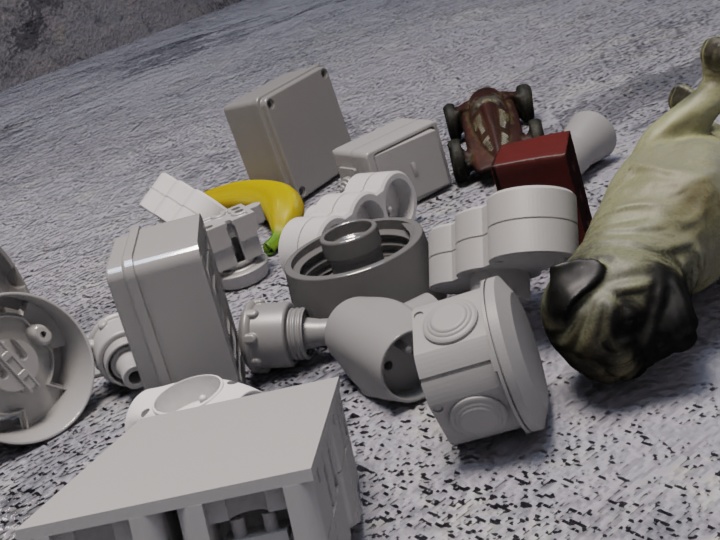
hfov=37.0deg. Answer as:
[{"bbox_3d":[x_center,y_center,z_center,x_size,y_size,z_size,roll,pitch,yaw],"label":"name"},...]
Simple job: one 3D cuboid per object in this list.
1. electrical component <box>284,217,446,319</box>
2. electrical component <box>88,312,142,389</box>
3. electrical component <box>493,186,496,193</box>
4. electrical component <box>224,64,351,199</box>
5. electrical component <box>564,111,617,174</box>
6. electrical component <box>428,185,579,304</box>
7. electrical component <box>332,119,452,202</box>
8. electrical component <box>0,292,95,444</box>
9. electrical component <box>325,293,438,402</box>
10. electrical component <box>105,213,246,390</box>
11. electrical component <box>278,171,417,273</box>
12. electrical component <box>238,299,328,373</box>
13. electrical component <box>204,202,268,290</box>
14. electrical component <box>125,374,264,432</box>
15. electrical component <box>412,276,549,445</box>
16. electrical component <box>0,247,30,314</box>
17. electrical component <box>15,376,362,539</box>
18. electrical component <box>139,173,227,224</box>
[{"bbox_3d":[0.000,0.000,0.739,0.108,0.060,0.108,-15,21,6],"label":"electrical component"},{"bbox_3d":[-0.159,0.060,0.738,0.048,0.048,0.062,-22,28,-13],"label":"electrical component"},{"bbox_3d":[0.129,-0.063,0.822,0.048,0.048,0.062,-11,15,17],"label":"electrical component"},{"bbox_3d":[-0.067,-0.133,1.063,0.056,0.108,0.109,-4,24,38],"label":"electrical component"},{"bbox_3d":[0.175,-0.096,0.875,0.044,0.044,0.065,3,33,43],"label":"electrical component"},{"bbox_3d":[0.085,0.002,0.656,0.052,0.073,0.138,4,-12,-19],"label":"electrical component"},{"bbox_3d":[0.026,-0.087,0.937,0.096,0.061,0.061,-29,23,-27],"label":"electrical component"},{"bbox_3d":[-0.235,0.064,0.717,0.064,0.099,0.099,-3,24,48],"label":"electrical component"},{"bbox_3d":[0.030,0.039,0.640,0.079,0.044,0.077,-25,22,-19],"label":"electrical component"},{"bbox_3d":[-0.114,0.030,0.680,0.057,0.113,0.078,-15,21,-2],"label":"electrical component"},{"bbox_3d":[-0.021,-0.035,0.854,0.074,0.052,0.138,0,27,38],"label":"electrical component"},{"bbox_3d":[-0.045,0.042,0.695,0.062,0.048,0.048,-4,23,13],"label":"electrical component"},{"bbox_3d":[-0.103,-0.017,0.870,0.066,0.055,0.048,-24,22,-16],"label":"electrical component"},{"bbox_3d":[-0.099,0.097,0.595,0.077,0.044,0.079,-3,25,33],"label":"electrical component"},{"bbox_3d":[0.062,0.047,0.546,0.051,0.080,0.080,-18,20,15],"label":"electrical component"},{"bbox_3d":[-0.298,0.034,0.830,0.060,0.108,0.108,-24,21,0],"label":"electrical component"},{"bbox_3d":[-0.059,0.101,0.463,0.105,0.060,0.186,-12,4,3],"label":"electrical component"},{"bbox_3d":[-0.166,-0.038,0.980,0.073,0.052,0.138,-55,32,-5],"label":"electrical component"}]
